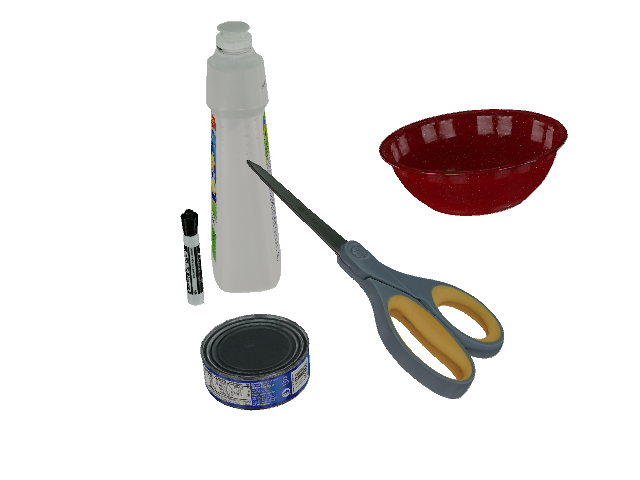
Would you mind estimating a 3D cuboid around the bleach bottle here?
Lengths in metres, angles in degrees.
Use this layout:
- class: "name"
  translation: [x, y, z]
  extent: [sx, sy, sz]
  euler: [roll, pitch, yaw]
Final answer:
- class: "bleach bottle"
  translation: [-0.074, -0.080, 0.982]
  extent: [0.068, 0.251, 0.102]
  euler: [-4, 31, -5]

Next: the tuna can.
- class: "tuna can"
  translation: [-0.051, 0.096, 0.844]
  extent: [0.086, 0.034, 0.086]
  euler: [-2, 30, 1]

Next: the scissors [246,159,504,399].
- class: "scissors"
  translation: [0.039, 0.014, 0.662]
  extent: [0.096, 0.016, 0.202]
  euler: [-7, 49, -40]

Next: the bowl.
- class: "bowl"
  translation: [0.135, -0.064, 0.931]
  extent: [0.162, 0.055, 0.162]
  euler: [-8, 24, 3]

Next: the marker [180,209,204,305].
- class: "marker"
  translation: [-0.143, 0.019, 1.196]
  extent: [0.020, 0.121, 0.020]
  euler: [0, 33, 0]
